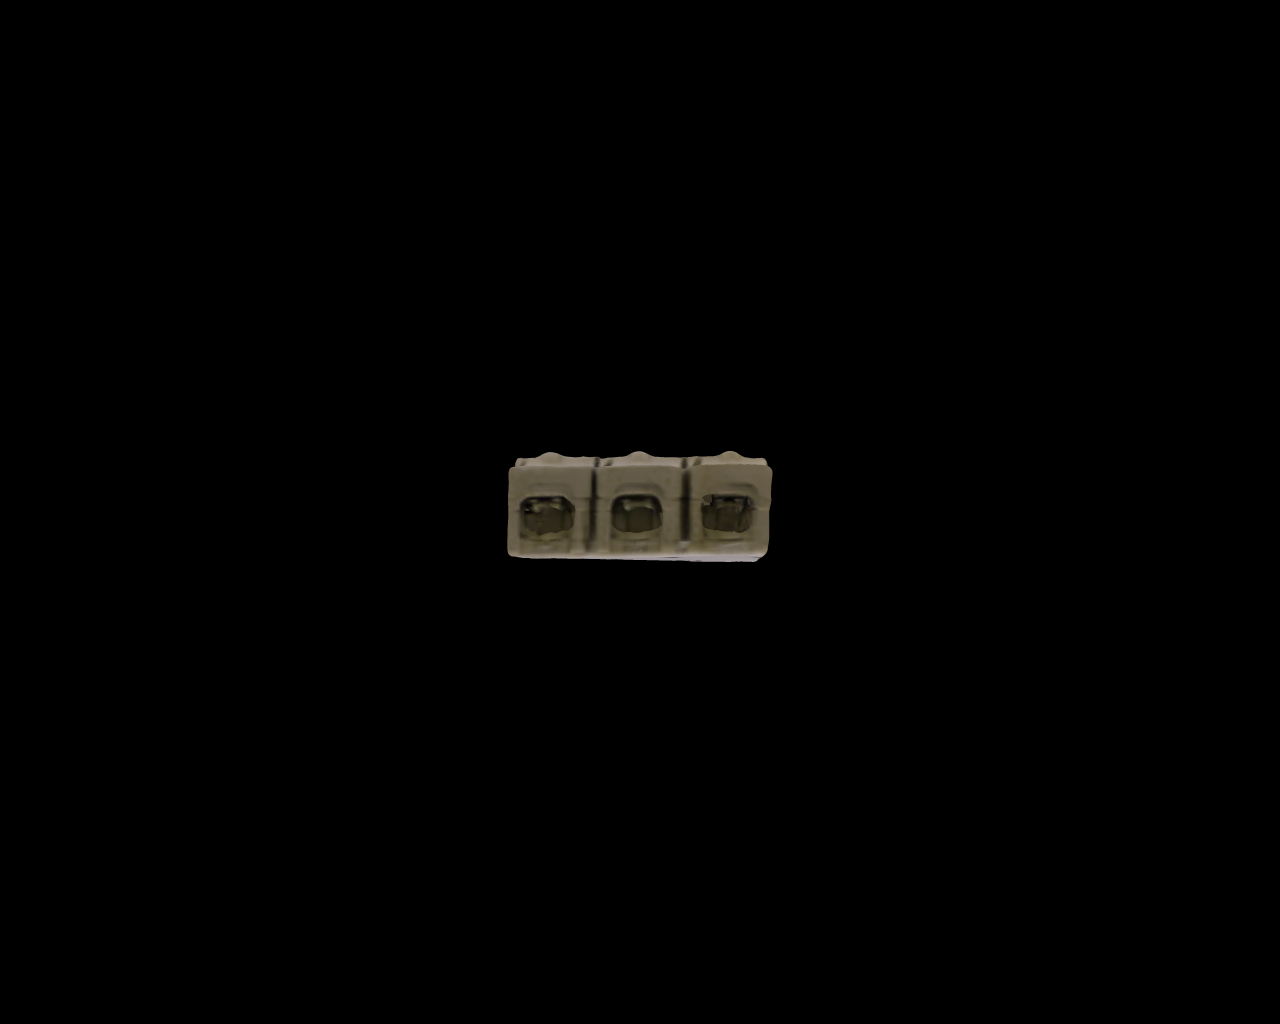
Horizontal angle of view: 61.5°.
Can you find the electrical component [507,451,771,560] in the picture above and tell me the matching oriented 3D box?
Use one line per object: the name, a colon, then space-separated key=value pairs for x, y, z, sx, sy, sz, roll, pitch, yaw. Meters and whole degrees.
electrical component: x=0.001 y=-0.003 z=0.650 sx=0.150 sy=0.061 sz=0.089 roll=0 pitch=-4 yaw=2
